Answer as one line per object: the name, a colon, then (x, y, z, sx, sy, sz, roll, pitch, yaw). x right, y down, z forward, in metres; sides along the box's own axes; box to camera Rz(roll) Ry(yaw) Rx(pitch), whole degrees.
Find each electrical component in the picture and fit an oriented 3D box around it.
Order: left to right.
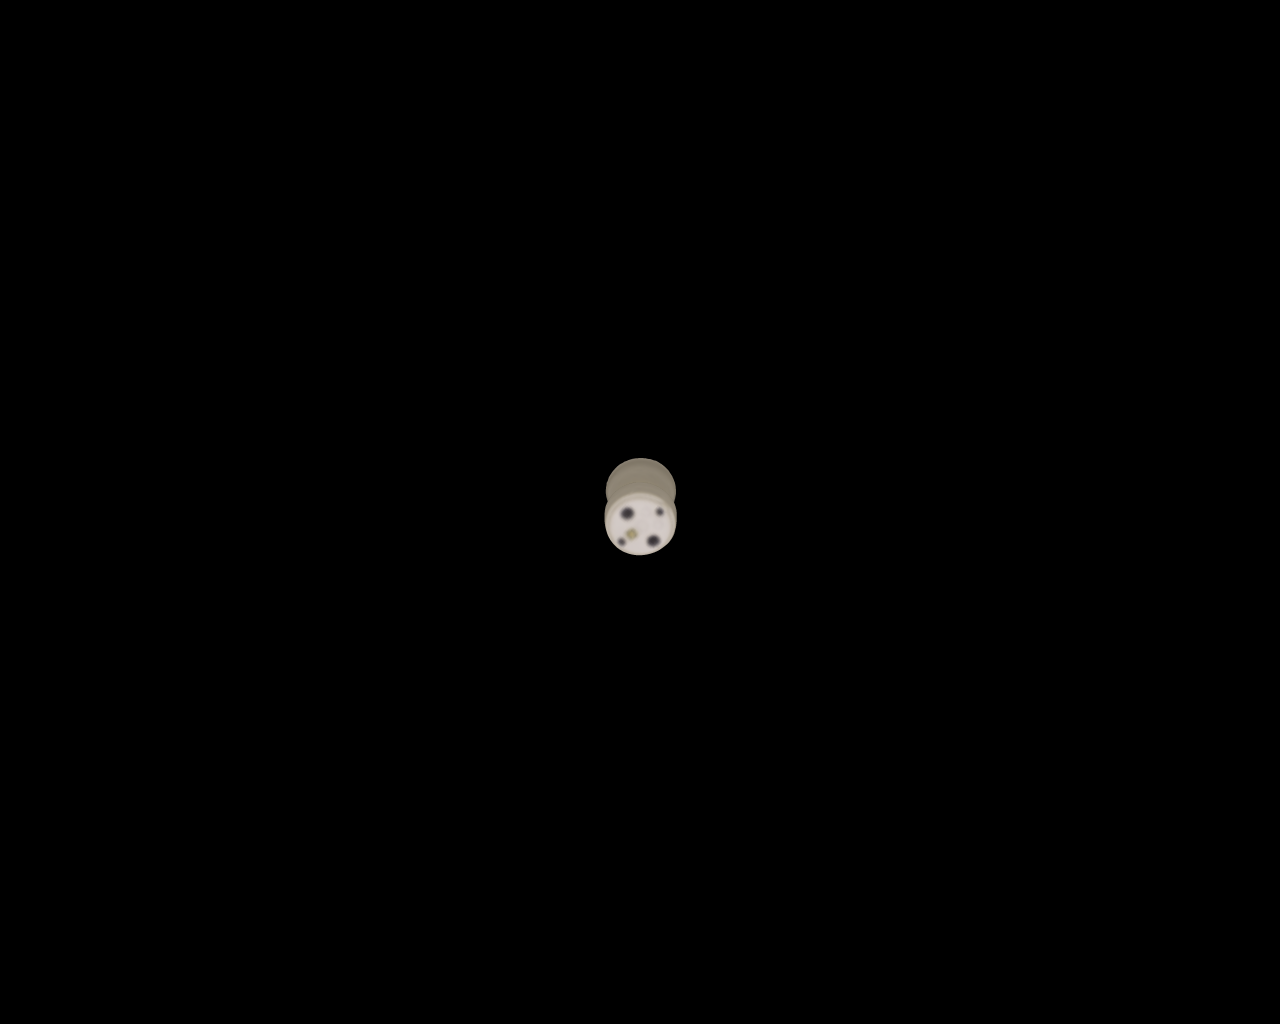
electrical component: (0.001, -0.003, 0.650, 0.045, 0.044, 0.055, 0, 25, 0)
